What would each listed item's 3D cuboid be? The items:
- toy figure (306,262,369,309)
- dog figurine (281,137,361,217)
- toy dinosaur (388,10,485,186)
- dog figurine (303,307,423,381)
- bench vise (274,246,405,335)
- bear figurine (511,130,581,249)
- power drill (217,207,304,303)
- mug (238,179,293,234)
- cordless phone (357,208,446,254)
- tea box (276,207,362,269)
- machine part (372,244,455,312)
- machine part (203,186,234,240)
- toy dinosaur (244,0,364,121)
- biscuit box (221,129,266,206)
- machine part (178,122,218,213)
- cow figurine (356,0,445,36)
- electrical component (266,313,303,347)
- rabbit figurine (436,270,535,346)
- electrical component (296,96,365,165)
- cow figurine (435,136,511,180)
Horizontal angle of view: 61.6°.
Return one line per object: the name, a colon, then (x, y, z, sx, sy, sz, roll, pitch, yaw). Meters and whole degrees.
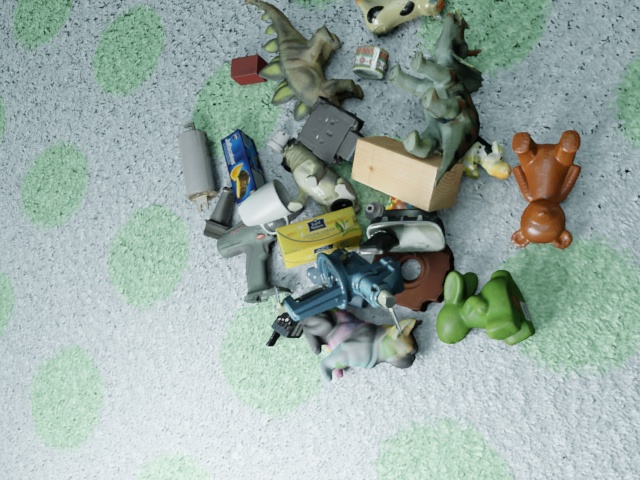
toy figure: (0.039, 0.096, 1.154, 0.155, 0.057, 0.064, 27, 86, 30)
dog figurine: (0.003, -0.141, 1.205, 0.121, 0.172, 0.191, -43, 34, 28)
toy dinosaur: (0.248, -0.249, 1.031, 0.131, 0.192, 0.405, 137, 137, -55)
dog figurine: (0.094, 0.188, 1.089, 0.219, 0.108, 0.191, -28, 68, 12)
bench vise: (0.033, 0.098, 1.022, 0.241, 0.128, 0.224, -22, 39, -17)
bear figurine: (0.411, -0.087, 0.991, 0.120, 0.131, 0.196, 6, 77, 26)
power drill: (-0.122, 0.031, 1.223, 0.232, 0.086, 0.207, -18, 78, 18)
mug: (-0.117, -0.063, 1.176, 0.107, 0.081, 0.109, -24, 94, 18)
cordless phone: (0.151, -0.003, 0.991, 0.147, 0.184, 0.088, -1, 100, 21)
tea box: (-0.002, -0.003, 1.135, 0.170, 0.098, 0.068, -16, 73, -4)
machine part: (0.185, 0.059, 1.098, 0.180, 0.056, 0.179, -4, 78, 22)
machine part: (-0.238, -0.066, 1.313, 0.084, 0.039, 0.138, 22, 91, 30)
toy dinosaur: (-0.042, -0.409, 1.254, 0.199, 0.105, 0.471, -28, 72, 16)
biscuit box: (-0.178, -0.165, 1.275, 0.063, 0.059, 0.203, -28, 60, 18)
machine part: (-0.306, -0.185, 1.342, 0.079, 0.079, 0.243, -18, 73, 19)
cow figurine: (0.191, -0.521, 1.187, 0.195, 0.085, 0.127, -24, 66, 15)
electrical component: (-0.070, 0.189, 1.173, 0.048, 0.074, 0.119, 30, 88, 25)
rabbit figurine: (0.287, 0.132, 1.011, 0.170, 0.121, 0.159, -27, 67, 32)
electrical component: (0.030, -0.227, 1.152, 0.134, 0.058, 0.114, 35, 111, 18)
cow figurine: (0.310, -0.178, 1.084, 0.168, 0.068, 0.098, 18, 82, 24)
